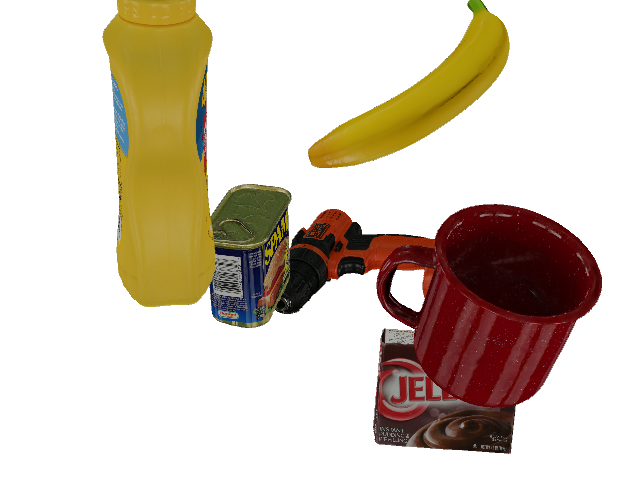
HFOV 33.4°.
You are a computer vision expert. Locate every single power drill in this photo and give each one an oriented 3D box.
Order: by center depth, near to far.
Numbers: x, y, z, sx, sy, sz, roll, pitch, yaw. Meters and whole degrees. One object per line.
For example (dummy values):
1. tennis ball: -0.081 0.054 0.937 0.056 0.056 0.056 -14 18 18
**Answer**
1. power drill: 0.053 0.028 1.115 0.188 0.057 0.184 8 32 18

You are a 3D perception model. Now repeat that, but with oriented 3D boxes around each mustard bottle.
1. mustard bottle: -0.088 -0.065 0.590 0.058 0.192 0.096 -2 31 -7

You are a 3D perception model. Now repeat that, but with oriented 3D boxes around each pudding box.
1. pudding box: 0.102 0.121 0.865 0.113 0.090 0.039 3 19 1

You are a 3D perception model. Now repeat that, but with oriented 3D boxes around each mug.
1. mug: 0.088 0.037 0.603 0.117 0.082 0.093 14 41 0

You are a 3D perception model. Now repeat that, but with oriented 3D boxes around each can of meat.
1. can of meat: -0.060 0.013 0.906 0.057 0.084 0.102 7 31 13

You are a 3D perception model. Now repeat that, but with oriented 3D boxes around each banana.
1. banana: 0.079 -0.109 0.782 0.197 0.037 0.070 -42 34 -20
